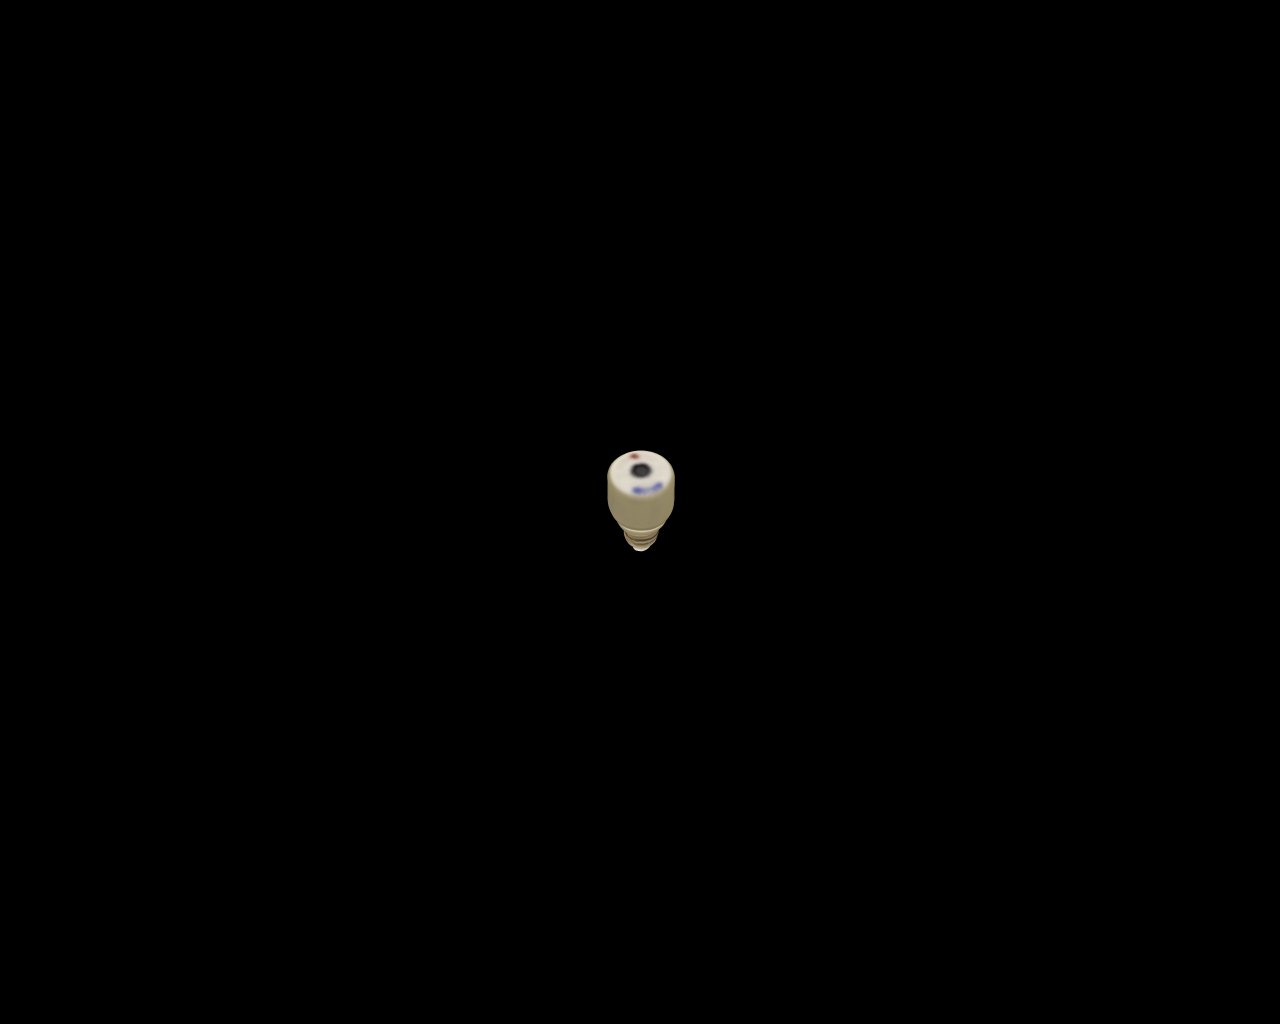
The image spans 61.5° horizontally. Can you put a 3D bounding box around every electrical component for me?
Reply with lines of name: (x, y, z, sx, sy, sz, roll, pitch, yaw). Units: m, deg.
electrical component: (0.001, -0.003, 0.650, 0.040, 0.040, 0.078, 0, -40, 0)
